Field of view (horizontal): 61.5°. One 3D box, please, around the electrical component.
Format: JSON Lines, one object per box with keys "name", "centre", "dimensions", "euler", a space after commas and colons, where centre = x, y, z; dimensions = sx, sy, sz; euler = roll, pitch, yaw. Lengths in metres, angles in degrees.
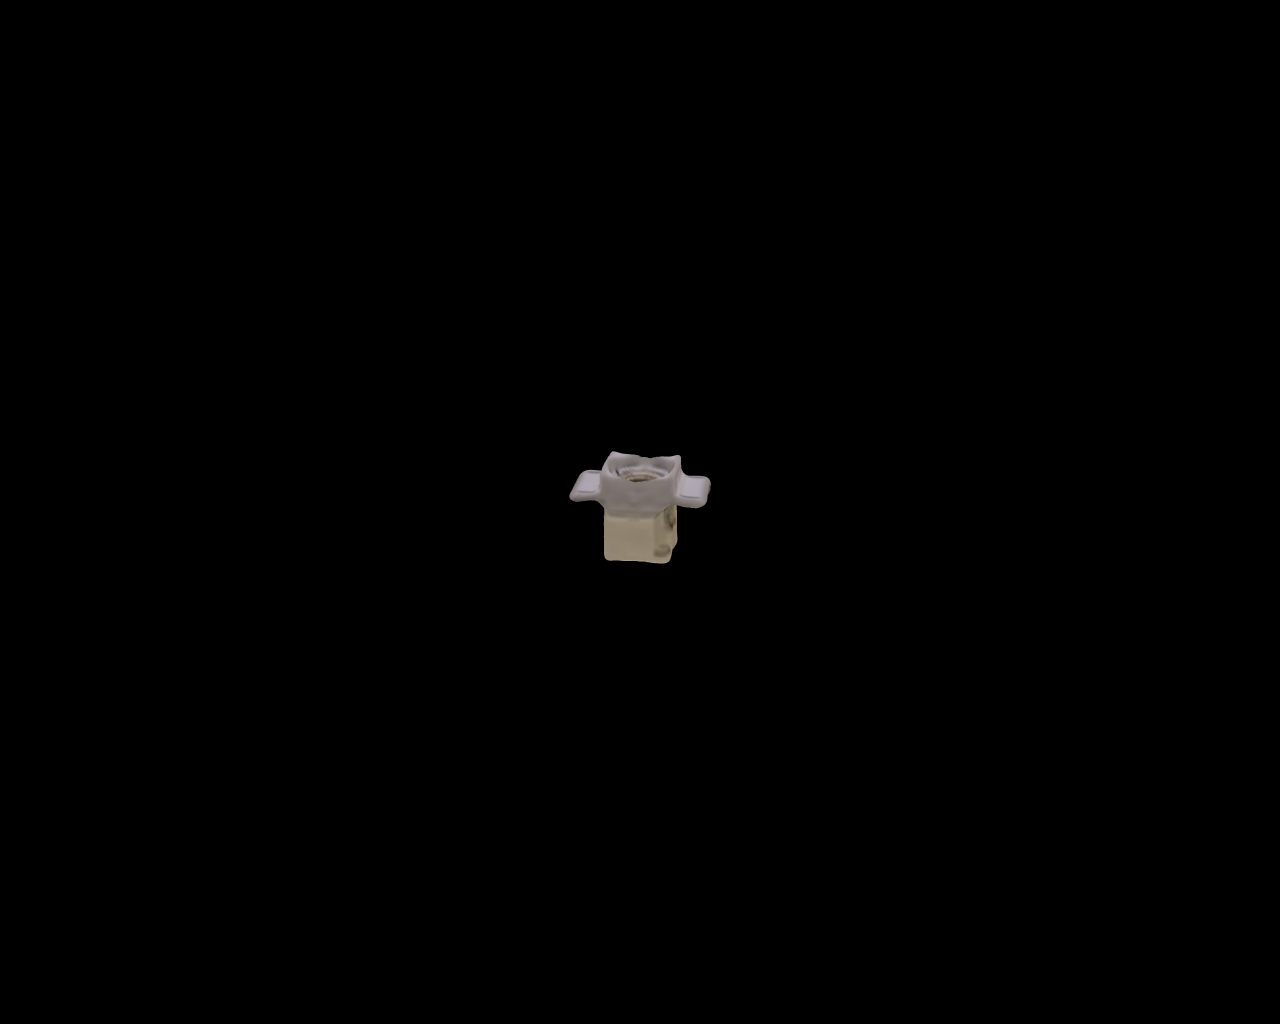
{"name": "electrical component", "centre": [0.001, -0.003, 0.650], "dimensions": [0.081, 0.063, 0.042], "euler": [4, 24, 9]}
